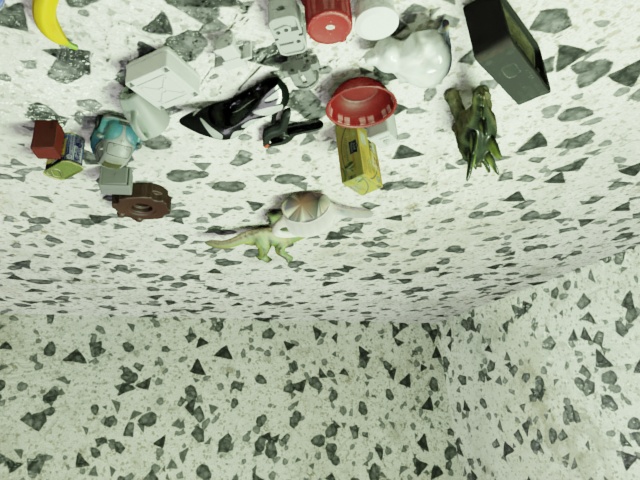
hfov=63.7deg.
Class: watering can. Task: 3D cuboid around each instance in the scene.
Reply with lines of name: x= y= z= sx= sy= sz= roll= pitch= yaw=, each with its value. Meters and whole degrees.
watering can: x=0.005 y=-0.085 z=1.686 sx=0.348 sy=0.106 sz=0.220 roll=-15 pitch=158 yaw=-2

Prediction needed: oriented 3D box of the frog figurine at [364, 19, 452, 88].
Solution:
frog figurine: x=0.172 y=-0.355 z=1.012 sx=0.160 sy=0.123 sz=0.137 roll=-13 pitch=178 yaw=-10

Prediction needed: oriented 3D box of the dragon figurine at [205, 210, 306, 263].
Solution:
dragon figurine: x=-0.180 y=-0.033 z=1.817 sx=0.410 sy=0.125 sz=0.237 roll=3 pitch=139 yaw=-24
